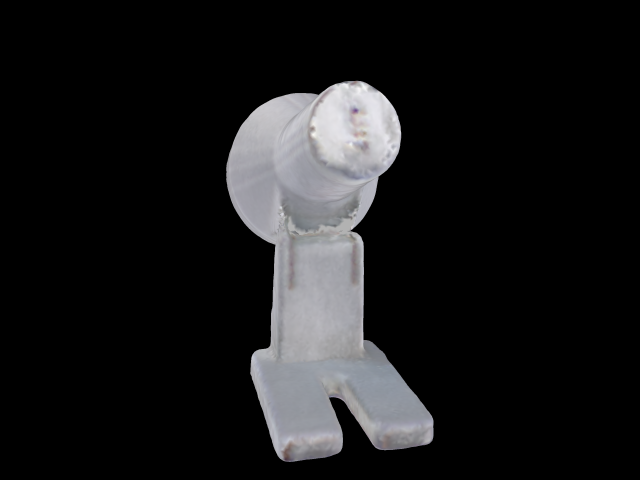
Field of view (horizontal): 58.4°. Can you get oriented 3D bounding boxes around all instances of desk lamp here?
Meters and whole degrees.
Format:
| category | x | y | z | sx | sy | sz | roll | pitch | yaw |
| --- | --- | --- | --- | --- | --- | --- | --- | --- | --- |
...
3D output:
| category | x | y | z | sx | sy | sz | roll | pitch | yaw |
| --- | --- | --- | --- | --- | --- | --- | --- | --- | --- |
| desk lamp | 0.004 | 0.001 | 0.400 | 0.118 | 0.213 | 0.203 | -4 | 14 | -15 |
